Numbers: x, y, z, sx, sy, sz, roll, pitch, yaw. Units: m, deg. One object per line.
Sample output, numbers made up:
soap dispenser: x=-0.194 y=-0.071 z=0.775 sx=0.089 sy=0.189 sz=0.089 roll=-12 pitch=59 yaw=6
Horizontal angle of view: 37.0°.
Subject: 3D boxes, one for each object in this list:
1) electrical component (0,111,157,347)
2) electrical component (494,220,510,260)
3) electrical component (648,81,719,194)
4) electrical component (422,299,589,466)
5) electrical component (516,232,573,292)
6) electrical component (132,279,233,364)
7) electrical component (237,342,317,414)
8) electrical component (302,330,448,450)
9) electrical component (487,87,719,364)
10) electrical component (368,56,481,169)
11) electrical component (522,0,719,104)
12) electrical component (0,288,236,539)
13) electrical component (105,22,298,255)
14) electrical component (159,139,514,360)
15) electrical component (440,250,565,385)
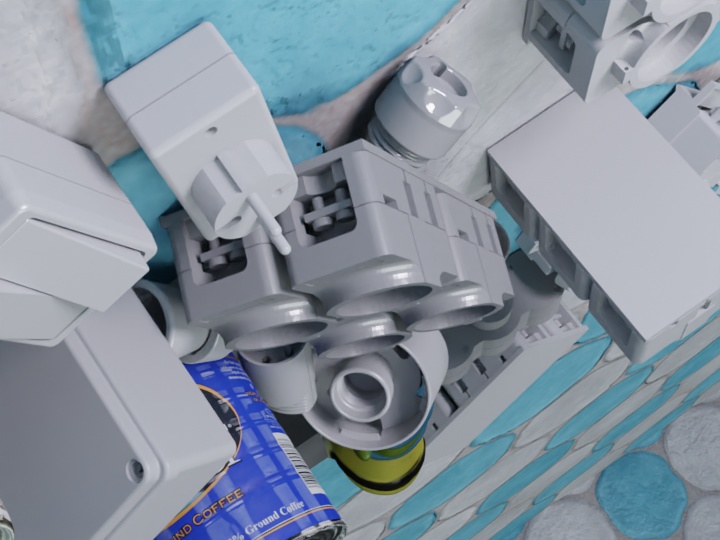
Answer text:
electrical component: x=-0.126 y=-0.012 z=0.376 sx=0.062 sy=0.061 sz=0.096 roll=-41 pitch=159 yaw=11
electrical component: x=0.055 y=0.007 z=0.724 sx=0.079 sy=0.043 sz=0.077 roll=-25 pitch=156 yaw=-27
electrical component: x=0.262 y=-0.095 z=0.801 sx=0.078 sy=0.063 sz=0.121 roll=-48 pitch=156 yaw=27
electrical component: x=0.099 y=0.095 z=0.953 sx=0.105 sy=0.060 sz=0.186 roll=-10 pitch=147 yaw=-49
electrical component: x=0.157 y=-0.017 z=0.812 sx=0.066 sy=0.055 sz=0.048 roll=-19 pitch=153 yaw=-38
electrical component: x=-0.090 y=0.026 z=0.536 sx=0.045 sy=0.045 sz=0.055 roll=-47 pitch=157 yaw=27
electrical component: x=-0.050 y=0.060 z=0.656 sx=0.043 sy=0.043 sz=0.081 roll=-30 pitch=149 yaw=-16
electrical component: x=0.006 y=0.068 z=0.709 sx=0.099 sy=0.099 sz=0.064 roll=-46 pitch=-171 yaw=25
electrical component: x=0.158 y=-0.030 z=0.654 sx=0.089 sy=0.150 sz=0.061 roll=-34 pitch=158 yaw=-5
electrical component: x=0.025 y=-0.069 z=0.517 sx=0.043 sy=0.043 sz=0.062 roll=-9 pitch=148 yaw=-50
electrical component: x=0.176 y=-0.167 z=0.518 sx=0.186 sy=0.060 sz=0.105 roll=-32 pitch=159 yaw=-10
electrical component: x=-0.129 y=0.076 z=0.494 sx=0.108 sy=0.108 sz=0.056 roll=-47 pitch=159 yaw=27
electrical component: x=-0.050 y=-0.038 z=0.420 sx=0.047 sy=0.075 sz=0.083 roll=-34 pitch=159 yaw=-5
electrical component: x=0.000 y=0.000 z=0.549 sx=0.105 sy=0.060 sz=0.186 roll=-19 pitch=166 yaw=22
electrical component: x=0.098 y=0.030 z=0.826 sx=0.138 sy=0.052 sz=0.073 roll=-32 pitch=159 yaw=-11
